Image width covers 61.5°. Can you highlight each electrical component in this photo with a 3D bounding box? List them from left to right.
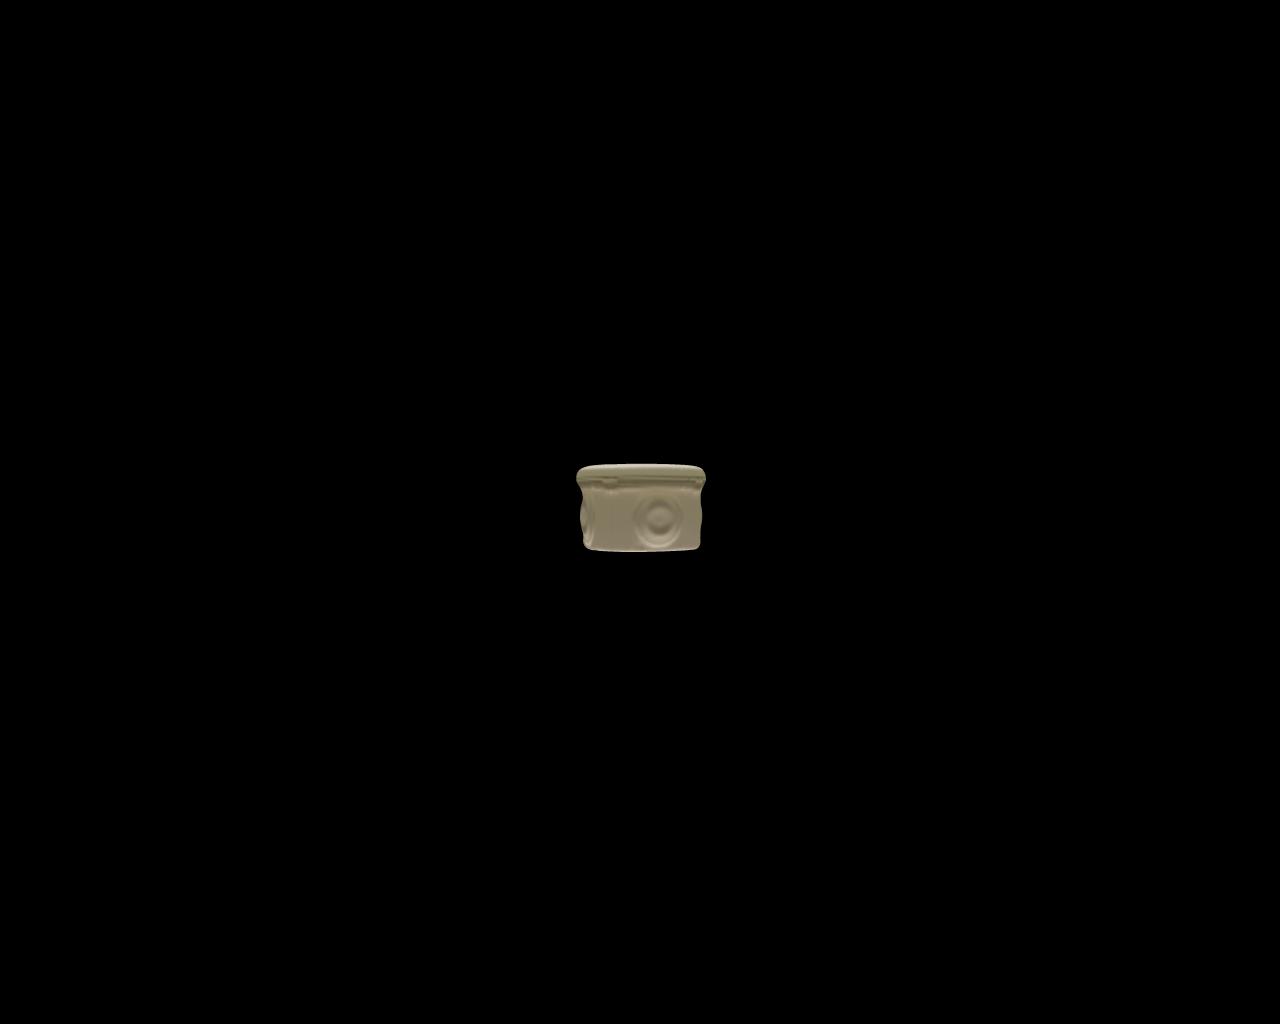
[{"bbox_3d":[0.001,-0.003,0.650,0.080,0.051,0.080,0,0,0],"label":"electrical component"}]
